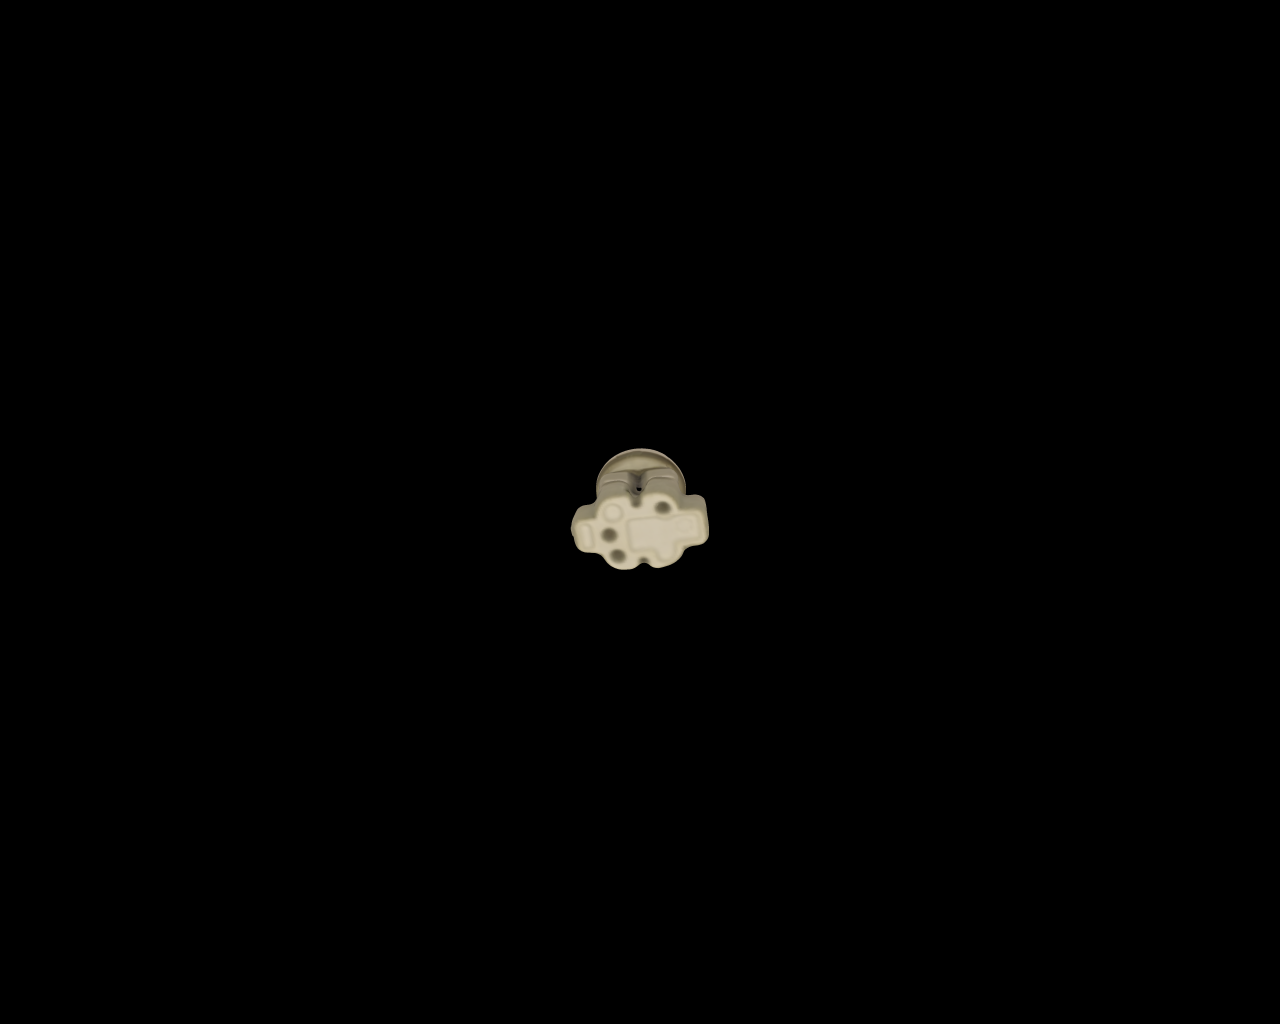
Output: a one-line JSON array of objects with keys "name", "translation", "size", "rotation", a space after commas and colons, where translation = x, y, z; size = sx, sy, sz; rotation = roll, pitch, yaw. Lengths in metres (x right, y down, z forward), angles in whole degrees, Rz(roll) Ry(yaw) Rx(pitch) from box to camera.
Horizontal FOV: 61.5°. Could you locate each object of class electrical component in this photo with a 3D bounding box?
[{"name": "electrical component", "translation": [0.001, -0.003, 0.650], "size": [0.078, 0.057, 0.057], "rotation": [-5, 31, 3]}]
